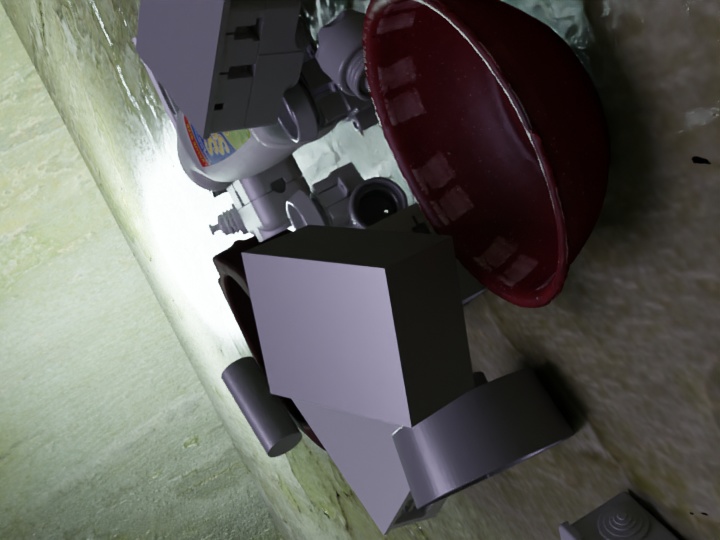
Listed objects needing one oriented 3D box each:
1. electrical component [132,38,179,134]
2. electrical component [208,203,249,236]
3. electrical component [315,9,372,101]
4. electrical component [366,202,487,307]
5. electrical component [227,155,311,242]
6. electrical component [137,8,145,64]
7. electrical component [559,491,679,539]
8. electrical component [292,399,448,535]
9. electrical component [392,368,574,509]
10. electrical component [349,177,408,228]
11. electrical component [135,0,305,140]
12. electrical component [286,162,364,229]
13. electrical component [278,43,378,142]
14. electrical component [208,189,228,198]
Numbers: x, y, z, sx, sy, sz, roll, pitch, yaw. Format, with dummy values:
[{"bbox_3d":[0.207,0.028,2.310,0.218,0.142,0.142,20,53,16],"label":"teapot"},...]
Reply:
[{"bbox_3d":[-0.156,-0.174,1.012,0.121,0.063,0.079,66,164,-16],"label":"electrical component"},{"bbox_3d":[-0.111,-0.054,1.061,0.040,0.078,0.040,158,90,-89],"label":"electrical component"},{"bbox_3d":[0.005,-0.118,0.623,0.062,0.043,0.043,51,161,31],"label":"electrical component"},{"bbox_3d":[0.029,0.008,0.675,0.061,0.089,0.150,60,165,7],"label":"electrical component"},{"bbox_3d":[-0.079,-0.064,0.971,0.059,0.054,0.095,63,165,-4],"label":"electrical component"},{"bbox_3d":[-0.122,-0.189,0.811,0.048,0.100,0.100,49,165,-3],"label":"electrical component"},{"bbox_3d":[0.166,0.189,0.624,0.100,0.048,0.099,43,156,51],"label":"electrical component"},{"bbox_3d":[0.013,0.099,0.858,0.186,0.060,0.105,51,130,35],"label":"electrical component"},{"bbox_3d":[0.072,0.099,0.673,0.108,0.108,0.060,111,136,-70],"label":"electrical component"},{"bbox_3d":[0.011,-0.040,0.750,0.040,0.040,0.046,60,171,7],"label":"electrical component"},{"bbox_3d":[-0.076,-0.187,0.637,0.105,0.060,0.186,51,140,36],"label":"electrical component"},{"bbox_3d":[-0.022,-0.046,0.813,0.048,0.055,0.066,57,164,19],"label":"electrical component"},{"bbox_3d":[-0.026,-0.114,0.708,0.066,0.055,0.048,62,165,-2],"label":"electrical component"},{"bbox_3d":[-0.118,-0.090,1.036,0.048,0.062,0.048,55,164,25],"label":"electrical component"}]
